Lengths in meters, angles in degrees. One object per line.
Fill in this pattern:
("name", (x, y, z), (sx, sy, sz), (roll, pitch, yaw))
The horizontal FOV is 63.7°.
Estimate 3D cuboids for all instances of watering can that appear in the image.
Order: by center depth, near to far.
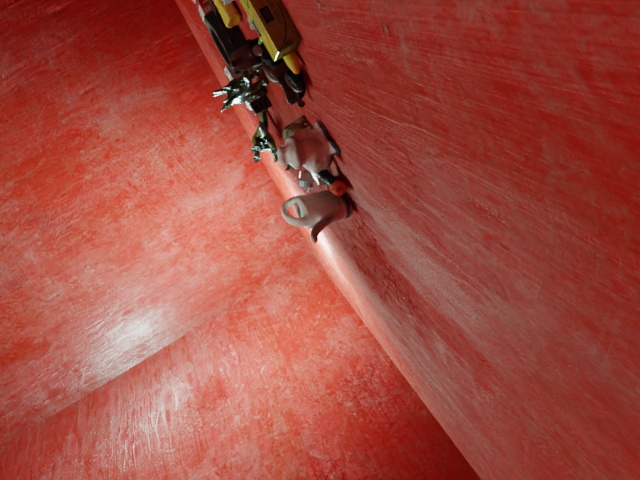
("watering can", (0.005, -0.083, 1.644), (0.353, 0.225, 0.102), (-133, 30, -59))

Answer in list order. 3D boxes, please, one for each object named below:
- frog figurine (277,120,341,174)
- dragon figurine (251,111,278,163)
("frog figurine", (-0.041, -0.246, 1.453), (0.136, 0.160, 0.123), (60, 175, -12))
("dragon figurine", (-0.251, -0.483, 2.245), (0.403, 0.122, 0.247), (99, 162, -67))
